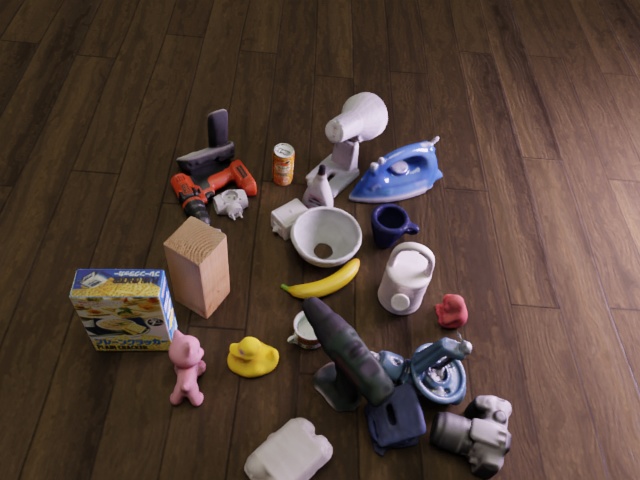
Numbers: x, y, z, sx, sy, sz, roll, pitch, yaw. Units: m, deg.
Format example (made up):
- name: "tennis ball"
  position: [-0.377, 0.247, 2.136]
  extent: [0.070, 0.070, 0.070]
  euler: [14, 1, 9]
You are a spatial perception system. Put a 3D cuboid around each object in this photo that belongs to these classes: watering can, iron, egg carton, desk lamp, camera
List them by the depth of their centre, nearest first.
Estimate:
- name: "egg carton"
  position: [-0.057, 0.398, 1.043]
  extent: [0.150, 0.069, 0.107]
  euler: [-36, 64, -28]
- name: "camera"
  position: [0.287, 0.359, 1.092]
  extent: [0.136, 0.101, 0.143]
  euler: [17, 53, 7]
- name: "watering can"
  position: [0.190, 0.079, 1.235]
  extent: [0.101, 0.194, 0.172]
  euler: [0, 53, -6]
- name: "desk lamp"
  position: [0.069, -0.250, 1.460]
  extent: [0.117, 0.213, 0.203]
  euler: [33, 56, 18]
- name: "iron"
  position: [0.195, -0.184, 1.470]
  extent: [0.259, 0.141, 0.118]
  euler: [-20, 57, -20]

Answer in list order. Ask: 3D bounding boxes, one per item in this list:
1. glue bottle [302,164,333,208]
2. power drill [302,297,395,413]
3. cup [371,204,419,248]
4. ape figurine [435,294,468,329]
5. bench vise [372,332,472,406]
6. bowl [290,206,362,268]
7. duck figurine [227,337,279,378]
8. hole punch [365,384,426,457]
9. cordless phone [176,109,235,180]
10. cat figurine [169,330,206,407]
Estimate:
- name: "glue bottle"
  position: [-0.002, -0.120, 1.379]
  extent: [0.078, 0.173, 0.037]
  euler: [22, 54, 11]
- name: "power drill"
  position: [0.040, 0.236, 1.090]
  extent: [0.076, 0.208, 0.229]
  euler: [-34, 63, -27]
- name: "cup"
  position: [0.174, -0.022, 1.373]
  extent: [0.117, 0.095, 0.092]
  euler: [18, 53, 8]
- name: "ape figurine"
  position: [0.291, 0.150, 1.256]
  extent: [0.076, 0.092, 0.078]
  euler: [31, 56, 17]
- name: "bench vise"
  position: [0.194, 0.248, 1.090]
  extent: [0.207, 0.220, 0.121]
  euler: [-2, 53, -7]
- name: "bowl"
  position: [0.012, 0.005, 1.347]
  extent: [0.167, 0.075, 0.167]
  euler: [3, 53, -4]
- name: "duck figurine"
  position: [-0.135, 0.228, 1.154]
  extent: [0.104, 0.086, 0.077]
  euler: [1, 53, -5]
- name: "hole punch"
  position: [0.141, 0.342, 1.094]
  extent: [0.101, 0.091, 0.108]
  euler: [-6, 54, -11]
- name: "cordless phone"
  position: [-0.289, -0.247, 1.436]
  extent: [0.148, 0.185, 0.094]
  euler: [-26, 59, -23]
- name: "cat figurine"
  position: [-0.260, 0.243, 1.109]
  extent: [0.067, 0.118, 0.127]
  euler: [-1, 53, -7]
